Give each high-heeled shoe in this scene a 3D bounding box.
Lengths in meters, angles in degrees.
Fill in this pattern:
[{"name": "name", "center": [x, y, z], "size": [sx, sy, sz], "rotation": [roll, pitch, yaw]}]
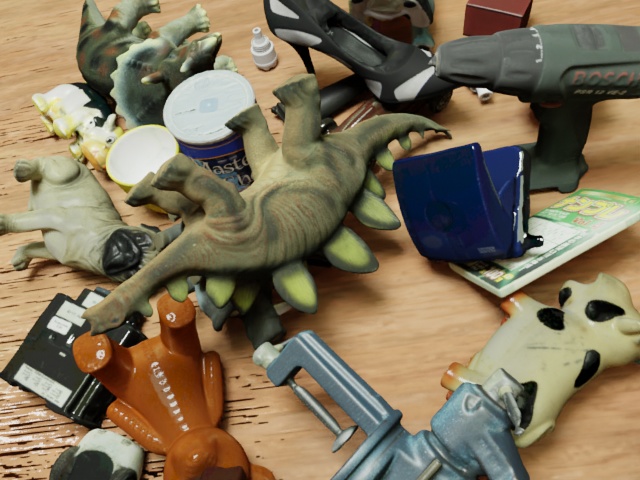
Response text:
[{"name": "high-heeled shoe", "center": [0.051, -0.244, 0.628], "size": [0.249, 0.145, 0.086], "rotation": [11, 56, 25]}]

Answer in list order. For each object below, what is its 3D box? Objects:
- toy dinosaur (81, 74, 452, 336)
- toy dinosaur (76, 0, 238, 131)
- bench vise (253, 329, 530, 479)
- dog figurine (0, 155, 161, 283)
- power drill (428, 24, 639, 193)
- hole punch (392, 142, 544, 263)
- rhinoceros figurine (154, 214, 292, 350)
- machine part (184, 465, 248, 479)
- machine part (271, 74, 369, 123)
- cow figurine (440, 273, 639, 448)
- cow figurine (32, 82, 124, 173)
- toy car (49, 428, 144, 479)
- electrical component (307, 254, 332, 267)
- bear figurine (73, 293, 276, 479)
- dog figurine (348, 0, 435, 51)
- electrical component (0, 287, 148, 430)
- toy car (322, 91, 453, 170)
[{"name": "toy dinosaur", "center": [-0.015, -0.050, 0.533], "size": [0.471, 0.198, 0.105], "rotation": [-41, 20, -30]}, {"name": "toy dinosaur", "center": [-0.263, -0.252, 0.750], "size": [0.405, 0.131, 0.192], "rotation": [24, 55, 31]}, {"name": "bench vise", "center": [0.044, 0.156, 0.449], "size": [0.241, 0.129, 0.223], "rotation": [41, 110, 20]}, {"name": "dog figurine", "center": [-0.264, -0.026, 0.656], "size": [0.191, 0.121, 0.172], "rotation": [9, 66, -1]}, {"name": "power drill", "center": [0.223, -0.131, 0.552], "size": [0.232, 0.207, 0.086], "rotation": [-6, 54, 4]}, {"name": "hole punch", "center": [0.136, -0.035, 0.527], "size": [0.142, 0.092, 0.115], "rotation": [-5, 84, 51]}, {"name": "rhinoceros figurine", "center": [-0.103, 0.035, 0.581], "size": [0.112, 0.073, 0.190], "rotation": [-8, 56, -44]}, {"name": "machine part", "center": [-0.090, 0.273, 0.425], "size": [0.179, 0.056, 0.179], "rotation": [0, 93, 1]}, {"name": "machine part", "center": [0.008, -0.189, 0.720], "size": [0.139, 0.039, 0.084], "rotation": [-33, 53, -7]}, {"name": "cow figurine", "center": [0.218, 0.104, 0.492], "size": [0.195, 0.085, 0.127], "rotation": [-43, 57, -16]}, {"name": "cow figurine", "center": [-0.316, -0.159, 0.747], "size": [0.098, 0.068, 0.167], "rotation": [-38, 63, -26]}, {"name": "toy car", "center": [-0.233, 0.279, 0.494], "size": [0.074, 0.056, 0.202], "rotation": [16, 67, 11]}, {"name": "electrical component", "center": [-0.001, -0.002, 0.624], "size": [0.094, 0.021, 0.063], "rotation": [9, 63, 13]}, {"name": "bear figurine", "center": [-0.131, 0.168, 0.496], "size": [0.120, 0.131, 0.196], "rotation": [-24, 53, -17]}, {"name": "dog figurine", "center": [0.102, -0.378, 0.733], "size": [0.109, 0.191, 0.219], "rotation": [0, 77, 17]}, {"name": "electrical component", "center": [-0.255, 0.119, 0.585], "size": [0.115, 0.058, 0.134], "rotation": [23, 67, 19]}, {"name": "toy car", "center": [0.078, -0.161, 0.683], "size": [0.202, 0.053, 0.089], "rotation": [-39, 65, -13]}]
